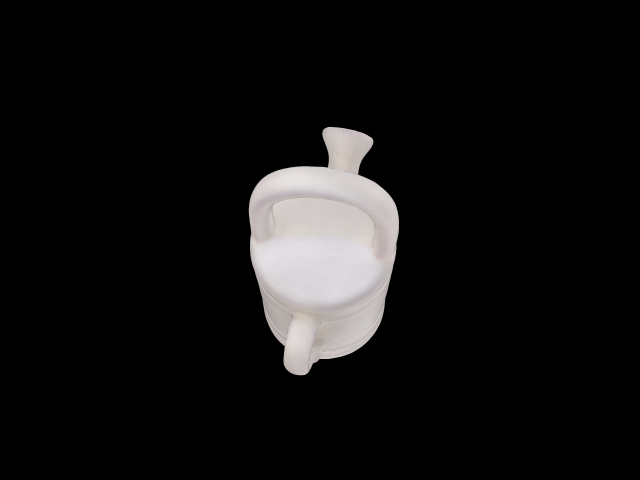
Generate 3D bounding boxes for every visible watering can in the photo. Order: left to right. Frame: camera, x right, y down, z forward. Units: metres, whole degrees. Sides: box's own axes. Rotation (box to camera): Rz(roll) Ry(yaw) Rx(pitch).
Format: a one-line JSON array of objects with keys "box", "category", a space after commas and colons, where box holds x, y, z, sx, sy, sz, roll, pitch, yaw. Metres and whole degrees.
[{"box": [0.001, 0.001, 0.400, 0.101, 0.194, 0.172, -9, 63, -4], "category": "watering can"}]
